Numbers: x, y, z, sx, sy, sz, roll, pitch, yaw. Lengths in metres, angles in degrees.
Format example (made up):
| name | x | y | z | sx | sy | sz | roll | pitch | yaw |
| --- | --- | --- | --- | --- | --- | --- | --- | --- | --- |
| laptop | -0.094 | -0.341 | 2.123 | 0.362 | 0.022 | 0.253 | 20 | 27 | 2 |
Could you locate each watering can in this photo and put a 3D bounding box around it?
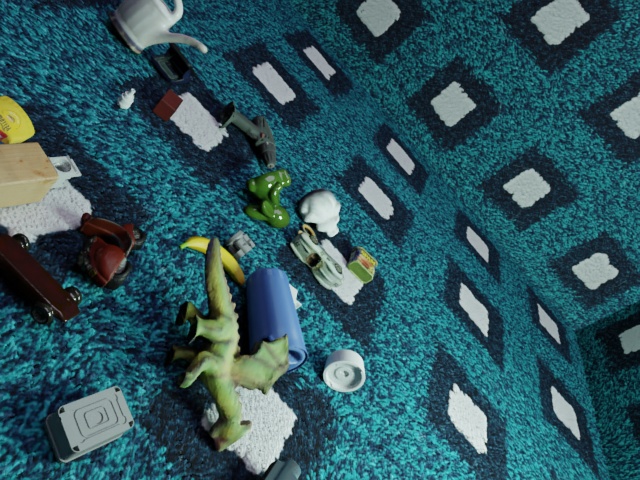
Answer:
| name | x | y | z | sx | sy | sz | roll | pitch | yaw |
| --- | --- | --- | --- | --- | --- | --- | --- | --- | --- |
| watering can | -0.495 | -0.644 | 1.543 | 0.350 | 0.223 | 0.104 | 57 | 11 | 11 |

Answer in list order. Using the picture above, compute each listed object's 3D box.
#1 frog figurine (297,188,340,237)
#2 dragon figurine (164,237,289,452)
| name | x | y | z | sx | sy | sz | roll | pitch | yaw |
| --- | --- | --- | --- | --- | --- | --- | --- | --- | --- |
| frog figurine | 0.005 | -0.087 | 1.720 | 0.138 | 0.121 | 0.161 | -15 | 76 | -24 |
| dragon figurine | -0.173 | 0.213 | 1.067 | 0.241 | 0.121 | 0.418 | 25 | 62 | -25 |
